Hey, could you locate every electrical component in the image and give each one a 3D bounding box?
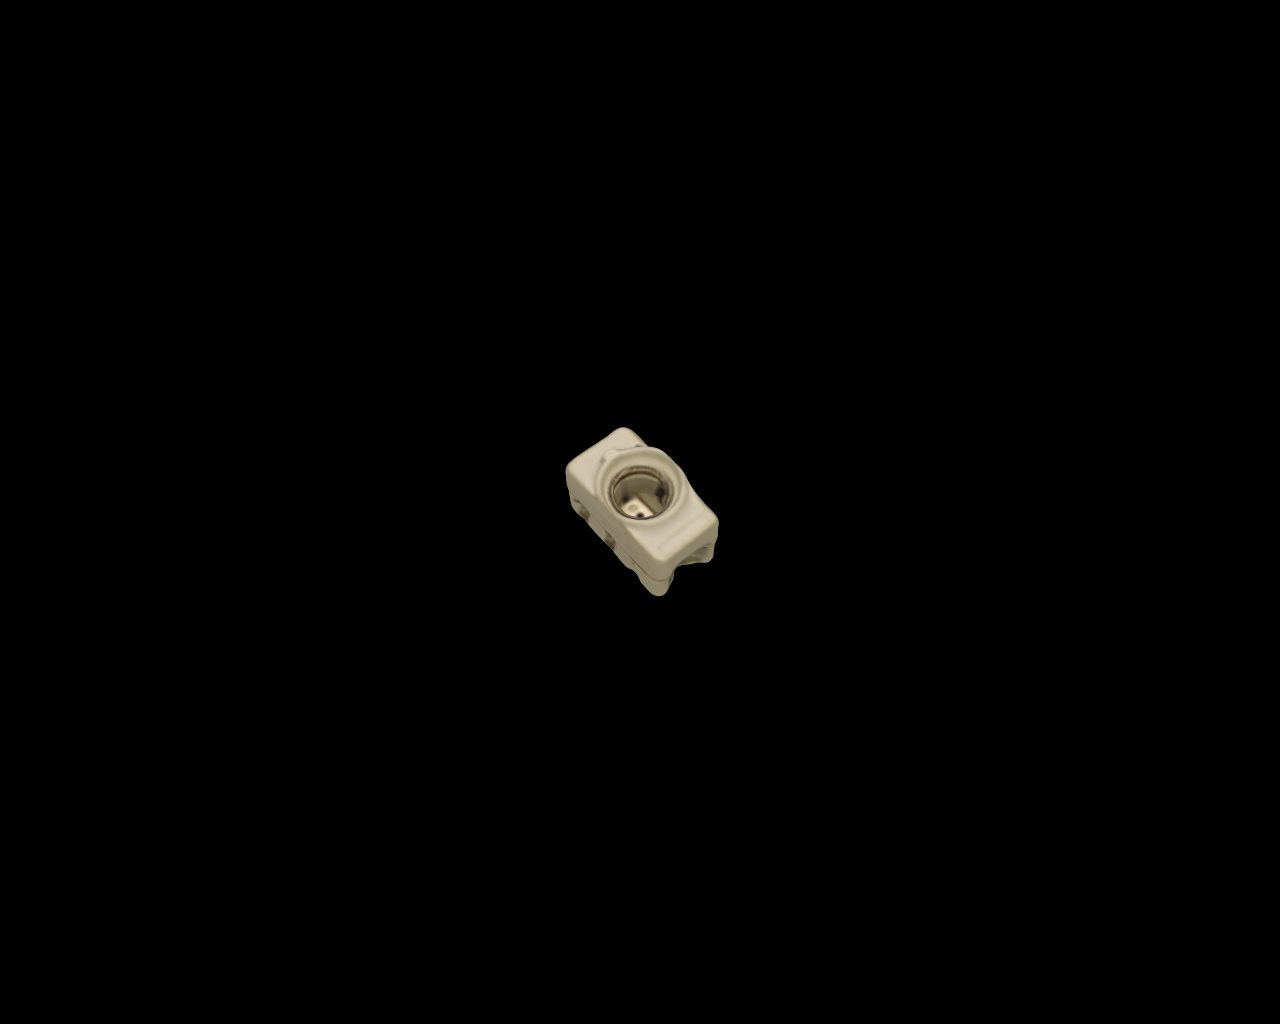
[{"bbox_3d":[0.001,-0.003,0.650,0.050,0.089,0.055,-36,-24,-18],"label":"electrical component"}]
